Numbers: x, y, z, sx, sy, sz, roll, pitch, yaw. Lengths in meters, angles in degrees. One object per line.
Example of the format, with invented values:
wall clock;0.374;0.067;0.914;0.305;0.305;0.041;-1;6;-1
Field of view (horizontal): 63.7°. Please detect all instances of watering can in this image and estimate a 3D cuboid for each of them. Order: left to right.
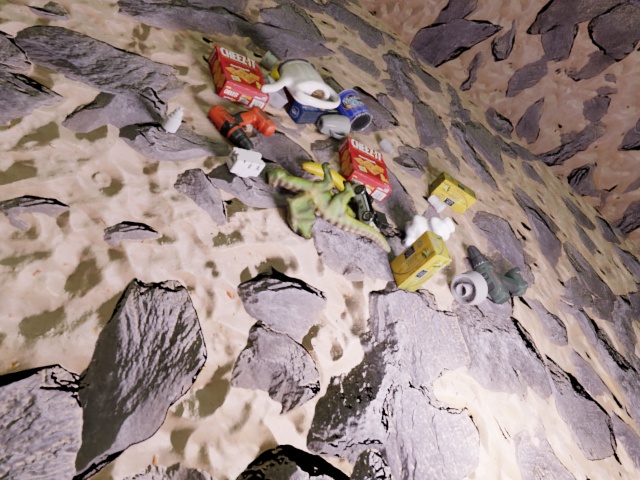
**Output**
watering can;-0.081;-0.537;1.756;0.348;0.102;0.229;2;46;-39

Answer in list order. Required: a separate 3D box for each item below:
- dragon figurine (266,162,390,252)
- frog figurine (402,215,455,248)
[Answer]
dragon figurine;0.004;-0.074;1.463;0.413;0.119;0.246;47;51;12
frog figurine;0.354;-0.037;1.676;0.137;0.156;0.125;33;34;-12
